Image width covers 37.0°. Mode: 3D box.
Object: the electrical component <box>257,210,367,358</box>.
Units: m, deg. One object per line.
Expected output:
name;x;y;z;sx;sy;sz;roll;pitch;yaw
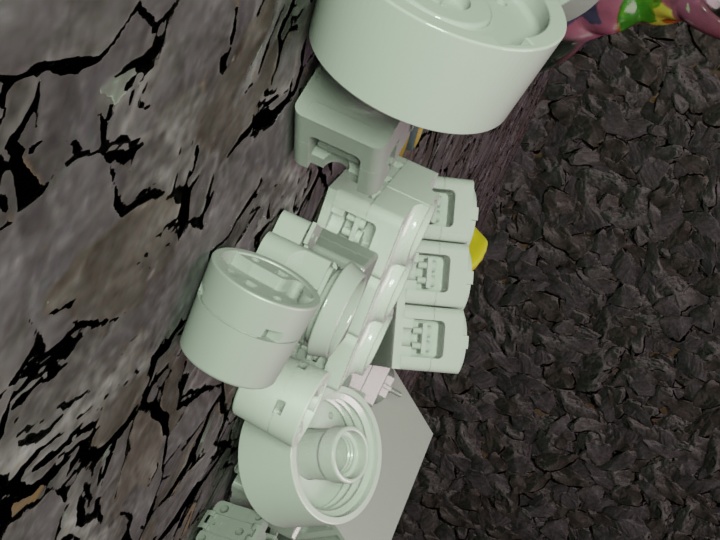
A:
electrical component;-0.032;0.014;0.603;0.078;0.057;0.058;-65;172;-3

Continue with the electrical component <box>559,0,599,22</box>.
electrical component;0.114;-0.215;0.699;0.108;0.108;0.060;-67;166;15

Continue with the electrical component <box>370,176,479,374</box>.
electrical component;0.051;0.005;0.856;0.089;0.062;0.150;165;-70;-78

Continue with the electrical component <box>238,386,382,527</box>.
electrical component;-0.029;0.133;0.780;0.108;0.060;0.108;9;78;-49

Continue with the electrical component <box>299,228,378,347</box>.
electrical component;-0.029;0.018;0.672;0.065;0.047;0.077;-68;172;20

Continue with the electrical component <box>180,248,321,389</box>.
electrical component;-0.053;0.023;0.507;0.047;0.055;0.055;-63;173;17

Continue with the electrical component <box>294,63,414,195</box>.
electrical component;0.007;-0.094;0.549;0.089;0.050;0.055;-62;172;-24

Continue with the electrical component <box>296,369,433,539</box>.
electrical component;-0.007;0.179;0.980;0.105;0.060;0.186;60;34;-23

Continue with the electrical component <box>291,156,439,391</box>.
electrical component;0.000;0.000;0.760;0.089;0.062;0.150;-53;166;-57

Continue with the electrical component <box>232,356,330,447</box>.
electrical component;-0.053;0.083;0.717;0.055;0.047;0.055;-63;172;-16

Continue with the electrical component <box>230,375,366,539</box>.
electrical component;-0.051;0.143;0.862;0.121;0.063;0.078;-60;171;-35

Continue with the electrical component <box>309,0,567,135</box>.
electrical component;0.029;-0.105;0.477;0.108;0.108;0.060;-55;174;-52

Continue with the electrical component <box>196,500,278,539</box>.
electrical component;-0.088;0.206;0.796;0.042;0.081;0.063;-59;148;-39

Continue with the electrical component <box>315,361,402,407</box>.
electrical component;0.004;0.093;0.942;0.066;0.077;0.047;12;-107;58
